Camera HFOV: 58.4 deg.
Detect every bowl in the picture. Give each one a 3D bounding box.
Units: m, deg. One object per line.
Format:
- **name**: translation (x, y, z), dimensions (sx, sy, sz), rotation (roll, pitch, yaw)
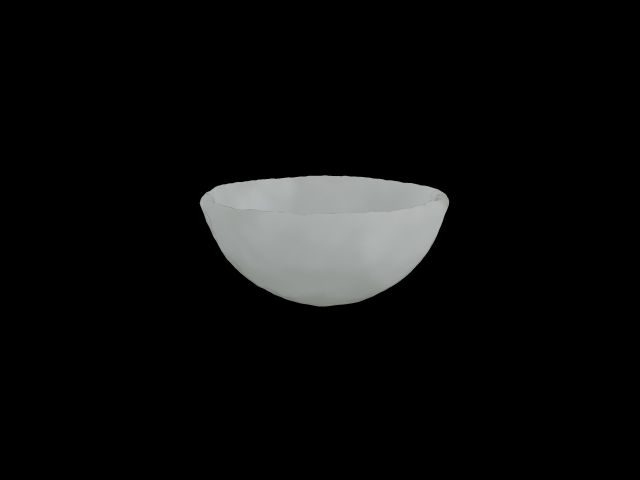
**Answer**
- **bowl**: translation (0.004, 0.001, 0.400), dimensions (0.167, 0.075, 0.167), rotation (0, 14, 0)
